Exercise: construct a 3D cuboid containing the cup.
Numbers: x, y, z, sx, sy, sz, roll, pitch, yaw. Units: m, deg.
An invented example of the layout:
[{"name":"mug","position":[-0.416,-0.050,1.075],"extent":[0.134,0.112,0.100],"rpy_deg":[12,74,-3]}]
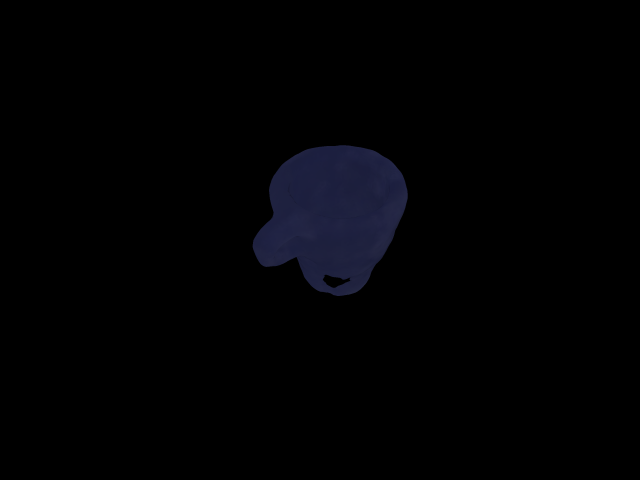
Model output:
[{"name":"cup","position":[0.004,0.001,0.400],"extent":[0.091,0.095,0.118],"rpy_deg":[33,54,29]}]
